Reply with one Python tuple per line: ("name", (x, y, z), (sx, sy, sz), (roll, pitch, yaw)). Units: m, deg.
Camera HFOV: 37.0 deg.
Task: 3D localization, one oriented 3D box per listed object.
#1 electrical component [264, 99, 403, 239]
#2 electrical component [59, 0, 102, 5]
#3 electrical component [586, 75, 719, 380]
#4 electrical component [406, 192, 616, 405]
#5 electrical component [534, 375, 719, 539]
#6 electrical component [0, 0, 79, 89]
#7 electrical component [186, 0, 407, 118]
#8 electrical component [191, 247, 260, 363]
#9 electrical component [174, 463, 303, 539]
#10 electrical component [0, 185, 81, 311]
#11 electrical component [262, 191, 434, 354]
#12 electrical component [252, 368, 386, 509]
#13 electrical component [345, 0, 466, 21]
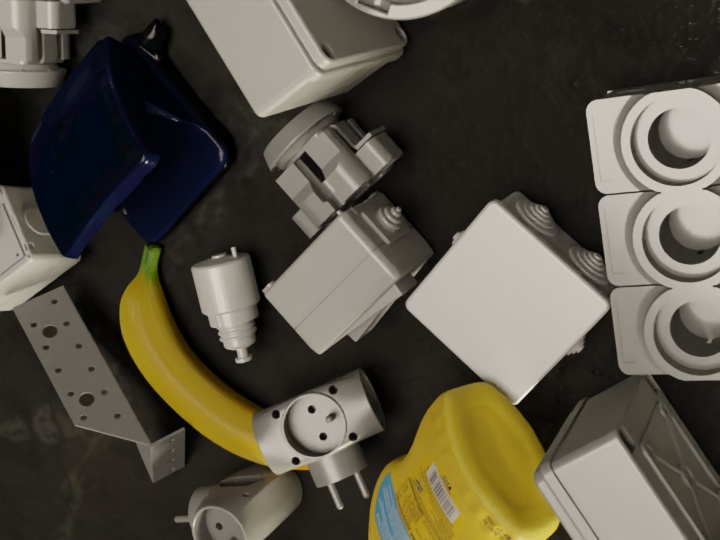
("electrical component", (-0.021, -0.066, 0.654), (0.057, 0.058, 0.078), (49, 119, 2))
("electrical component", (-0.213, -0.212, 0.693), (0.083, 0.076, 0.047), (35, 117, 13))
("electrical component", (0.178, -0.023, 0.567), (0.089, 0.062, 0.150), (-4, 103, 27))
("electrical component", (0.091, 0.014, 0.628), (0.100, 0.048, 0.099), (43, 119, 9))
("electrical component", (0.158, 0.125, 0.595), (0.056, 0.109, 0.108), (-34, 88, 27))
("electrical component", (-0.229, -0.154, 0.729), (0.078, 0.058, 0.057), (9, 106, 23))
("electrical component", (-0.040, -0.151, 0.608), (0.056, 0.109, 0.108), (-31, 90, 32))
("electrical component", (-0.087, 0.024, 0.722), (0.040, 0.040, 0.078), (-7, 102, 27))
("electrical component", (-0.092, 0.167, 0.746), (0.079, 0.077, 0.043), (-10, 100, 28))
("electrical component", (-0.258, -0.011, 0.780), (0.096, 0.061, 0.061), (-32, 76, 24))
("electrical component", (0.000, 0.000, 0.660), (0.061, 0.062, 0.096), (48, 119, 5))
("electrical component", (-0.019, 0.115, 0.697), (0.077, 0.044, 0.079), (-24, 87, 6))
("electrical component", (0.032, -0.192, 0.587), (0.108, 0.060, 0.108), (6, 106, 22))
